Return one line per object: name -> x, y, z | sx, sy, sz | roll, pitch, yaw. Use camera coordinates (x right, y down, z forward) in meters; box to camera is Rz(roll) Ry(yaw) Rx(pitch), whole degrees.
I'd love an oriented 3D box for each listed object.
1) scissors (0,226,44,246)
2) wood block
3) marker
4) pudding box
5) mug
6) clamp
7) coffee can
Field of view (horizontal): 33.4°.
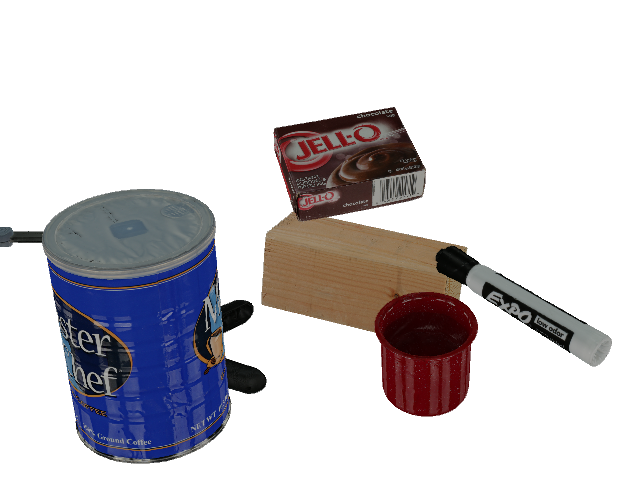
scissors -> -0.278, 0.003, 0.879 | 0.202, 0.016, 0.096 | 7, 24, 6
wood block -> 0.047, 0.040, 1.186 | 0.206, 0.091, 0.090 | 13, 24, 18
marker -> 0.113, 0.035, 0.615 | 0.020, 0.020, 0.121 | 0, 25, -46
pudding box -> 0.023, -0.066, 0.910 | 0.113, 0.039, 0.090 | -10, 45, -10
mug -> 0.099, 0.100, 0.994 | 0.093, 0.081, 0.117 | 3, 38, 10
clamp -> -0.133, 0.093, 0.975 | 0.171, 0.039, 0.120 | 4, 27, -3
coffee can -> -0.112, 0.052, 0.668 | 0.103, 0.140, 0.103 | -2, 29, 1
